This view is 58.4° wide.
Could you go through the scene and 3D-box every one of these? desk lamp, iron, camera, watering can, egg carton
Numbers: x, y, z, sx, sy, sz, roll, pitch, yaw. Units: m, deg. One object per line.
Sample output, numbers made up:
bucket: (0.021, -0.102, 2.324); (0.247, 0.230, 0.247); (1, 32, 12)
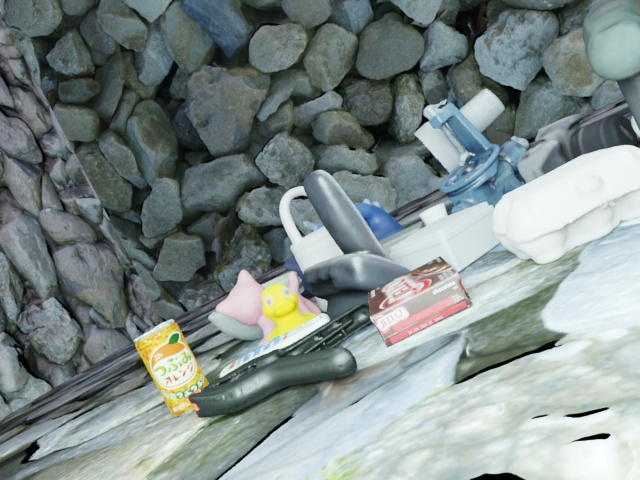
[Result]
desk lamp: (0.321, -0.178, 1.148); (0.203, 0.213, 0.118); (-27, 2, 14)
iron: (0.077, -0.010, 1.081); (0.259, 0.141, 0.118); (-29, 3, -42)
camera: (0.393, -0.141, 0.875); (0.143, 0.101, 0.136); (-28, 2, -33)
watering can: (0.010, 0.002, 0.889); (0.172, 0.194, 0.101); (-26, 3, 34)
egg carton: (0.244, -0.035, 0.555); (0.150, 0.069, 0.107); (-27, 2, 1)

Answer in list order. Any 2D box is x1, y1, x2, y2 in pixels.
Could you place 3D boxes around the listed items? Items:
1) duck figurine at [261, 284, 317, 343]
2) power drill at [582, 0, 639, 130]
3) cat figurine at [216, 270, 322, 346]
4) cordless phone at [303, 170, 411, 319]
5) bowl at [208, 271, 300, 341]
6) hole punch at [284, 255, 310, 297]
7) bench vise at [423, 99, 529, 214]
duck figurine: (-0.045, 0.097, 0.737); (0.077, 0.086, 0.104); (-27, 2, -11)
power drill: (0.341, -0.164, 0.606); (0.075, 0.208, 0.230); (-26, 3, 33)
cat figurine: (-0.079, 0.093, 0.832); (0.127, 0.118, 0.067); (-27, 2, 11)
cordless phone: (0.023, 0.007, 0.707); (0.094, 0.185, 0.147); (-28, 3, -32)
bowl: (-0.098, 0.122, 0.967); (0.167, 0.075, 0.167); (-27, 2, 1)
hole punch: (-0.002, 0.055, 1.174); (0.101, 0.091, 0.109); (-25, 3, 42)
bench vise: (0.270, -0.149, 1.003); (0.121, 0.220, 0.208); (-25, 3, 45)
